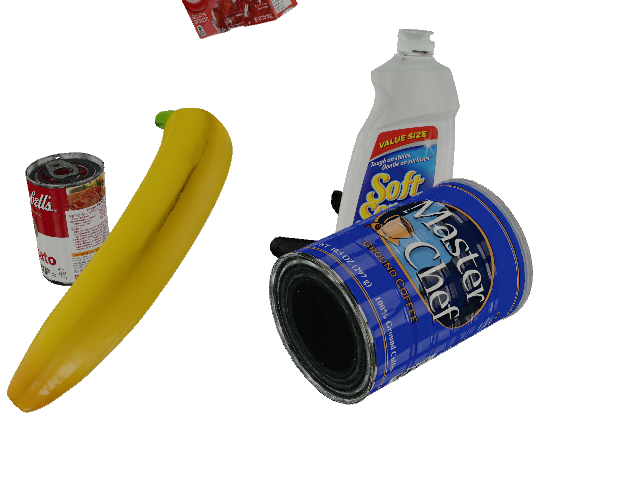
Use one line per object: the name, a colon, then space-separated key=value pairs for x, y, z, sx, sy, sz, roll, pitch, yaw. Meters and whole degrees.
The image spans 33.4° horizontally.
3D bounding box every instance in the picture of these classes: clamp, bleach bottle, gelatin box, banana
clamp: x=0.055 y=0.019 z=1.241 sx=0.210 sy=0.036 sz=0.164 roll=31 pitch=38 yaw=23
bleach bottle: x=0.062 y=-0.054 z=0.917 sx=0.102 sy=0.251 sz=0.068 roll=7 pitch=16 yaw=8
gelatin box: x=-0.069 y=-0.191 z=0.776 sx=0.089 sy=0.073 sz=0.030 roll=-2 pitch=32 yaw=44
banana: x=-0.084 y=-0.004 z=0.514 sx=0.037 sy=0.197 sz=0.070 roll=39 pitch=-43 yaw=-20

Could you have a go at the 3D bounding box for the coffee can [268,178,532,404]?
coffee can: x=0.052 y=0.030 z=0.693 sx=0.140 sy=0.103 sz=0.103 roll=-25 pitch=13 yaw=-31

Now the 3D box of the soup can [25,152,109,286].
soup can: x=-0.222 y=-0.019 z=0.954 sx=0.068 sy=0.102 sz=0.068 roll=-1 pitch=29 yaw=0
